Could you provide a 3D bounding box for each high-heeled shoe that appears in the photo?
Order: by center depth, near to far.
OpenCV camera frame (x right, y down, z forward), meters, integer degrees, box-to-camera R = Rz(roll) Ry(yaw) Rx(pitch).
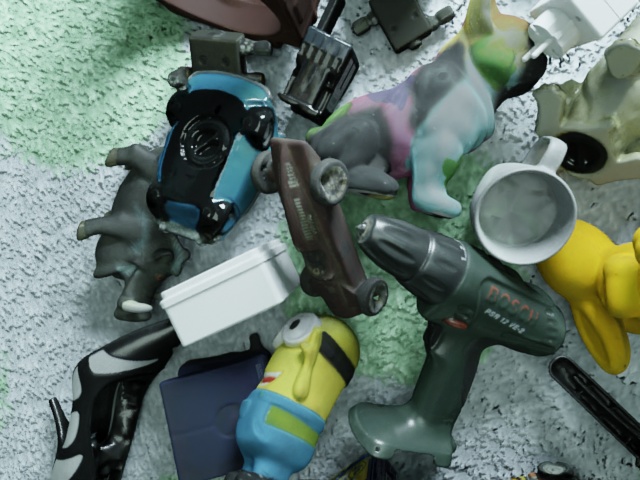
[{"bbox_3d":[-0.204,0.191,0.569,0.249,0.086,0.145,-35,77,21],"label":"high-heeled shoe"}]

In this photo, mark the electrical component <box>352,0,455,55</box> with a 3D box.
[{"bbox_3d":[0.082,-0.220,0.537,0.094,0.021,0.063,-27,89,11],"label":"electrical component"}]

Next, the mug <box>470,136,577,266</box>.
[{"bbox_3d":[0.178,-0.042,0.484,0.081,0.107,0.109,19,105,2],"label":"mug"}]

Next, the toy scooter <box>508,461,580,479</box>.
[{"bbox_3d":[0.257,0.275,0.511,0.184,0.075,0.135,38,98,2],"label":"toy scooter"}]

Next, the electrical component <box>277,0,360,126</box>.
[{"bbox_3d":[0.009,-0.175,0.527,0.048,0.075,0.119,29,94,7],"label":"electrical component"}]

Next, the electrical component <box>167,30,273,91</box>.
[{"bbox_3d":[-0.102,-0.169,0.549,0.102,0.045,0.078,12,130,5],"label":"electrical component"}]

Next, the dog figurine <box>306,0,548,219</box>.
[{"bbox_3d":[0.099,-0.135,0.501,0.192,0.108,0.219,17,91,10],"label":"dog figurine"}]

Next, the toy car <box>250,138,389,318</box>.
[{"bbox_3d":[-0.001,-0.001,0.491,0.089,0.201,0.053,19,54,40],"label":"toy car"}]

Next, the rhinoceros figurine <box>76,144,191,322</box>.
[{"bbox_3d":[-0.188,-0.009,0.571,0.112,0.073,0.190,16,94,-3],"label":"rhinoceros figurine"}]

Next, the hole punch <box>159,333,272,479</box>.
[{"bbox_3d":[-0.098,0.179,0.557,0.116,0.092,0.142,-12,87,6],"label":"hole punch"}]

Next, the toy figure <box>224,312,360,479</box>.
[{"bbox_3d":[-0.024,0.154,0.518,0.082,0.089,0.180,-4,54,43],"label":"toy figure"}]

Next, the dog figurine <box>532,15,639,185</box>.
[{"bbox_3d":[0.288,-0.155,0.484,0.121,0.172,0.190,44,63,-9],"label":"dog figurine"}]

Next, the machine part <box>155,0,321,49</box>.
[{"bbox_3d":[-0.100,-0.258,0.474,0.202,0.201,0.087,20,94,8],"label":"machine part"}]

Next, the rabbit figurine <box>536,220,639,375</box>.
[{"bbox_3d":[0.272,0.031,0.472,0.122,0.173,0.162,-35,123,-27],"label":"rabbit figurine"}]

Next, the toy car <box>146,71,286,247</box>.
[{"bbox_3d":[-0.092,-0.073,0.525,0.109,0.103,0.161,16,89,21],"label":"toy car"}]

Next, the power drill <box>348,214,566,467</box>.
[{"bbox_3d":[0.099,0.098,0.496,0.232,0.086,0.207,18,99,-21],"label":"power drill"}]
